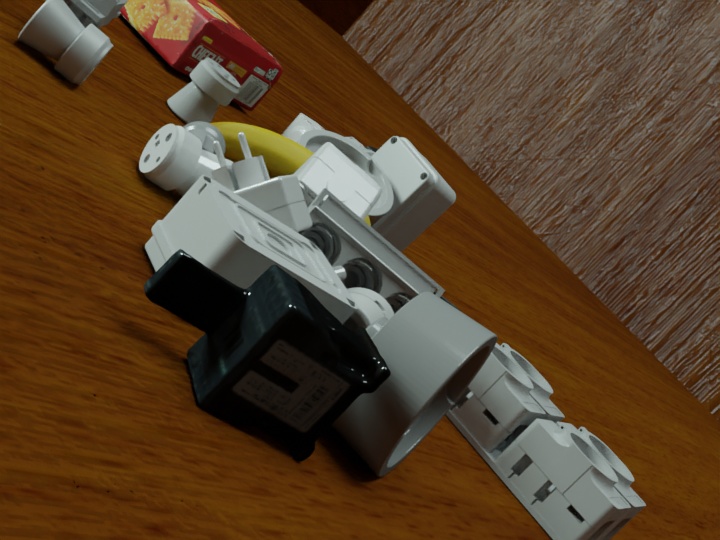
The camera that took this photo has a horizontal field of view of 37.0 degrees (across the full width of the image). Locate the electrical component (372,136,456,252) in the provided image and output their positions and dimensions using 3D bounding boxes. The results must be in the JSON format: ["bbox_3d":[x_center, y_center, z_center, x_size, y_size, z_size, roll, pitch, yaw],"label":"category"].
[{"bbox_3d":[0.029,-0.069,1.086,0.057,0.113,0.078,33,18,-53],"label":"electrical component"}]

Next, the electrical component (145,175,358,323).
[{"bbox_3d":[-0.066,0.004,0.654,0.113,0.057,0.078,32,16,-42],"label":"electrical component"}]

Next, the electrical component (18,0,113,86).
[{"bbox_3d":[-0.219,-0.171,0.802,0.055,0.045,0.045,40,12,-16],"label":"electrical component"}]

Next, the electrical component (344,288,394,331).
[{"bbox_3d":[-0.007,0.042,0.726,0.055,0.055,0.047,45,15,8],"label":"electrical component"}]

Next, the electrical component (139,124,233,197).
[{"bbox_3d":[-0.123,-0.072,0.768,0.055,0.045,0.045,35,14,-35],"label":"electrical component"}]

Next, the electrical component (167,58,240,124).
[{"bbox_3d":[-0.143,-0.161,0.991,0.045,0.055,0.045,41,12,-10],"label":"electrical component"}]

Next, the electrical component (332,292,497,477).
[{"bbox_3d":[0.024,0.062,0.638,0.060,0.108,0.108,40,11,14],"label":"electrical component"}]

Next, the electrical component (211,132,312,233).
[{"bbox_3d":[-0.078,-0.054,0.734,0.047,0.066,0.076,-35,108,-78],"label":"electrical component"}]

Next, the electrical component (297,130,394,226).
[{"bbox_3d":[-0.029,-0.073,1.021,0.108,0.060,0.108,27,36,-22],"label":"electrical component"}]

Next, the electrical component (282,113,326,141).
[{"bbox_3d":[-0.054,-0.129,1.180,0.080,0.051,0.080,41,12,-10],"label":"electrical component"}]

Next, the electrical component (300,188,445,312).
[{"bbox_3d":[-0.009,0.008,0.810,0.121,0.078,0.063,40,-10,-14],"label":"electrical component"}]

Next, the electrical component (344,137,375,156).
[{"bbox_3d":[-0.016,-0.099,1.135,0.080,0.080,0.051,29,13,-49],"label":"electrical component"}]

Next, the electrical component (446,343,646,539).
[{"bbox_3d":[0.140,0.134,0.867,0.186,0.060,0.105,49,13,26],"label":"electrical component"}]

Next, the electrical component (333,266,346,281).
[{"bbox_3d":[-0.036,0.008,0.748,0.061,0.035,0.035,-15,53,-41],"label":"electrical component"}]

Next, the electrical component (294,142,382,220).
[{"bbox_3d":[-0.035,-0.052,0.875,0.062,0.096,0.061,41,53,-9],"label":"electrical component"}]

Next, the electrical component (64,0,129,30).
[{"bbox_3d":[-0.224,-0.206,0.860,0.042,0.063,0.081,40,11,-11],"label":"electrical component"}]

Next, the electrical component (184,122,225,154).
[{"bbox_3d":[-0.127,-0.090,0.836,0.040,0.040,0.046,39,18,-17],"label":"electrical component"}]
